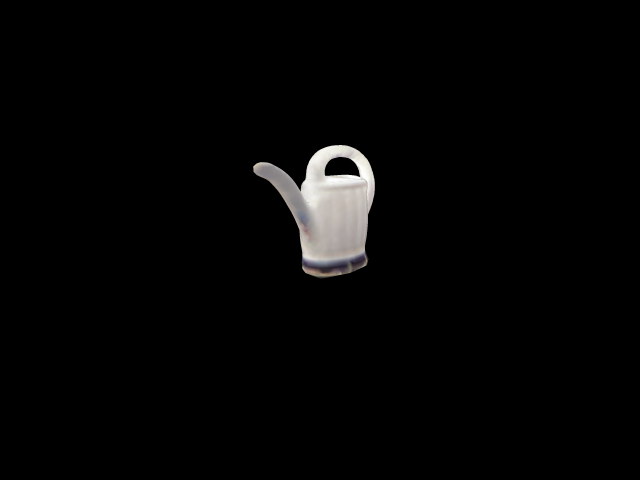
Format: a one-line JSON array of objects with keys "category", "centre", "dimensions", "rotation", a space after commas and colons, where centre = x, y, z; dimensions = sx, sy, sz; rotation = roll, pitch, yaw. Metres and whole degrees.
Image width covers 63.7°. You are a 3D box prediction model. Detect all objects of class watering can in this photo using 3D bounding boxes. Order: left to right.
[{"category": "watering can", "centre": [0.003, -0.043, 0.850], "dimensions": [0.104, 0.222, 0.350], "rotation": [6, 12, 32]}]
